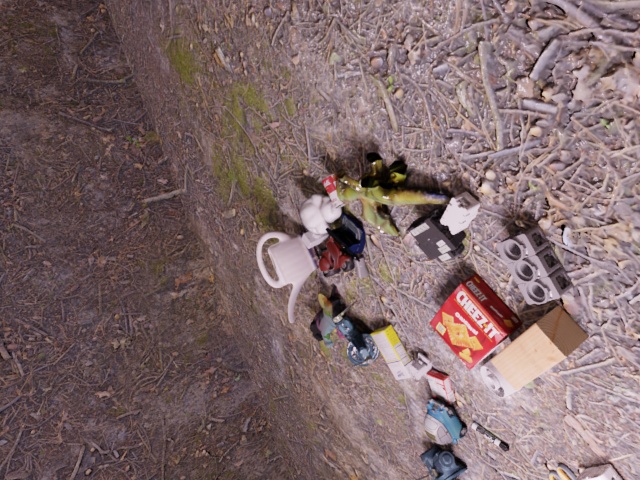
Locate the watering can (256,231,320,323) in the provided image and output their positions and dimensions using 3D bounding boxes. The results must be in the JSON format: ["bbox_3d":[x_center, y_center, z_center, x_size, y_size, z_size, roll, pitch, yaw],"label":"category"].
[{"bbox_3d":[-0.098,0.115,1.931,0.347,0.225,0.104,65,170,-2],"label":"watering can"}]

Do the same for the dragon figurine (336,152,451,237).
[{"bbox_3d":[0.186,-0.104,1.443,0.414,0.124,0.237,30,154,34],"label":"dragon figurine"}]

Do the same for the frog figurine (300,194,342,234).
[{"bbox_3d":[0.005,-0.086,1.712,0.159,0.123,0.137,-172,81,-70],"label":"frog figurine"}]
